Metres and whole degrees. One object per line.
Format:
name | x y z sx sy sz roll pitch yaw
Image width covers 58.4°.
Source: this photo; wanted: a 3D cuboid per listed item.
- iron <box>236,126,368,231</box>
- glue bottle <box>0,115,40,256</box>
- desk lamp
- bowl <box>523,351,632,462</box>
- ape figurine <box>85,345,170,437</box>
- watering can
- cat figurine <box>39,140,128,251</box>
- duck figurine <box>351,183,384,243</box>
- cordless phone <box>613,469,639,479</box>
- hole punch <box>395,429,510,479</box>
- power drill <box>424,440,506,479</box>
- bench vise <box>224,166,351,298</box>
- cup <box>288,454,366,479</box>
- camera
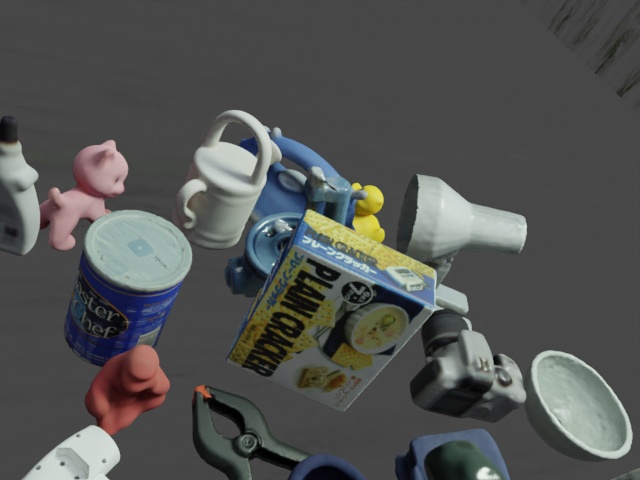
iron | -0.046 -0.090 0.860 0.258 0.141 0.119 41 39 12
glue bottle | -0.333 -0.059 0.605 0.078 0.173 0.037 23 39 -11
desk lamp | 0.182 0.022 0.834 0.203 0.213 0.118 22 39 -13
bowl | 0.350 0.247 0.818 0.168 0.074 0.167 19 40 -16
ape figurine | -0.184 0.137 0.559 0.078 0.092 0.076 11 42 -24
watering can | -0.121 -0.090 0.766 0.101 0.194 0.173 28 38 -5
cat figurine | -0.283 -0.066 0.692 0.067 0.117 0.128 35 38 4
duck figurine | 0.075 -0.046 0.939 0.078 0.086 0.104 -14 57 -43
cordless phone | 0.314 0.333 0.610 0.094 0.185 0.147 15 41 -20
hole punch | 0.148 0.273 0.638 0.101 0.091 0.108 12 42 -24
power drill | 0.130 0.307 0.493 0.076 0.208 0.229 7 44 -28
bench vise | 0.001 -0.006 0.737 0.208 0.219 0.121 -8 53 -39
cup | 0.005 0.265 0.546 0.118 0.095 0.091 5 45 -30
camera | 0.200 0.162 0.786 0.143 0.100 0.136 17 40 -18
